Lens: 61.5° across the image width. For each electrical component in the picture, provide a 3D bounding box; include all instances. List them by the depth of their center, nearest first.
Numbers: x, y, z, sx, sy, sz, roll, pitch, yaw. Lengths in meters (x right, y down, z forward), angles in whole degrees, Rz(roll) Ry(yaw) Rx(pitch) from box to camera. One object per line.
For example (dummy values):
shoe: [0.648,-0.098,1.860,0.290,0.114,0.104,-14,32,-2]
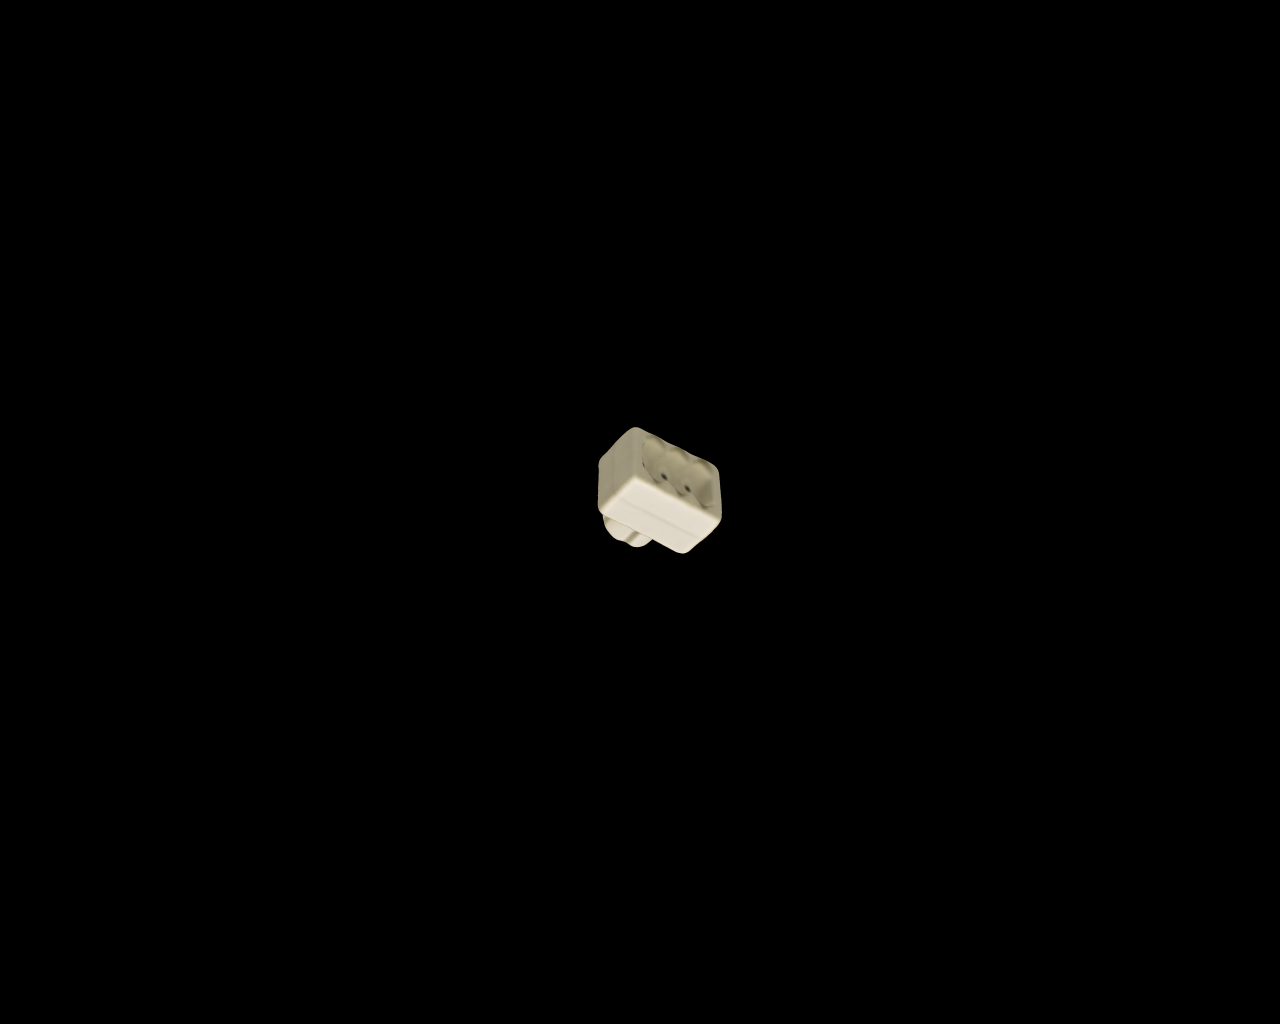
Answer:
electrical component: [0.001,-0.003,0.650,0.066,0.047,0.076,26,-49,-25]
